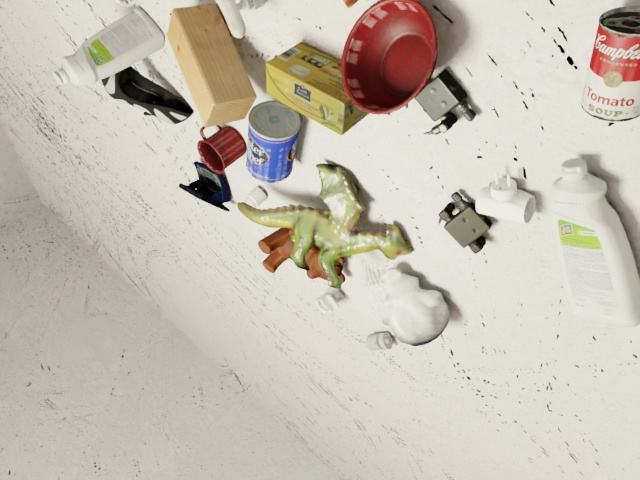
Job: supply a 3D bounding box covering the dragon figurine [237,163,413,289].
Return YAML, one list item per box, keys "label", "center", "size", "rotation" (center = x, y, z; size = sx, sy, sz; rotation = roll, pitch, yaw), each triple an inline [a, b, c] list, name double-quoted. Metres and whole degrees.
- label: "dragon figurine"
  center: [0.003, -0.055, 1.100]
  size: [0.413, 0.124, 0.238]
  rotation: [32, 120, 14]

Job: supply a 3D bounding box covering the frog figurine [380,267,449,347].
- label: "frog figurine"
  center: [0.191, 0.133, 1.074]
  size: [0.136, 0.125, 0.158]
  rotation: [-17, 107, 22]

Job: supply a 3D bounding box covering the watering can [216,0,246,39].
- label: "watering can"
  center: [-0.210, -0.505, 0.812]
  size: [0.226, 0.105, 0.340]
  rotation: [23, 130, 36]
